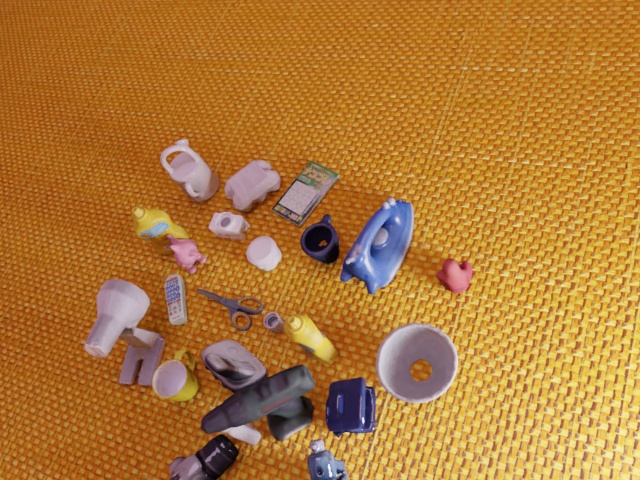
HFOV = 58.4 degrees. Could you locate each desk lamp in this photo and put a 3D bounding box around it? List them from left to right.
[{"bbox_3d":[-0.465,0.224,1.372,0.117,0.214,0.203,-2,62,20],"label":"desk lamp"}]

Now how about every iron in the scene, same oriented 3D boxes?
[{"bbox_3d":[0.136,-0.014,1.319,0.118,0.142,0.258,22,72,29],"label":"iron"}]

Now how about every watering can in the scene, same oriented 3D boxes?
[{"bbox_3d":[-0.370,-0.202,1.584,0.101,0.194,0.172,-39,56,-3],"label":"watering can"}]

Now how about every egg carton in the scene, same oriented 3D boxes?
[{"bbox_3d":[-0.184,-0.149,1.559,0.150,0.070,0.107,-39,56,-3],"label":"egg carton"}]

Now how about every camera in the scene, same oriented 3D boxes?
[{"bbox_3d":[-0.235,0.489,1.206,0.137,0.101,0.142,-44,56,-6],"label":"camera"}]

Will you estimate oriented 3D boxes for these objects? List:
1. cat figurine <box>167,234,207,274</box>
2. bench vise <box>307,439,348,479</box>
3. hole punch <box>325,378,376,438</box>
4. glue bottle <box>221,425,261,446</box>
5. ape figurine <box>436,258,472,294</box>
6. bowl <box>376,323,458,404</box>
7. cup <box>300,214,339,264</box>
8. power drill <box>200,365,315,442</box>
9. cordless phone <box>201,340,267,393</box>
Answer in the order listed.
[{"bbox_3d":[-0.357,0.028,1.498,0.067,0.118,0.127,-44,57,-6],"label":"cat figurine"},{"bbox_3d":[-0.010,0.478,1.054,0.121,0.220,0.207,-32,56,2],"label":"bench vise"},{"bbox_3d":[0.058,0.345,1.180,0.101,0.091,0.108,-7,60,17],"label":"hole punch"},{"bbox_3d":[-0.189,0.390,1.200,0.077,0.173,0.037,18,70,28],"label":"glue bottle"},{"bbox_3d":[0.290,0.070,1.244,0.077,0.092,0.076,-7,60,17],"label":"ape figurine"},{"bbox_3d":[0.204,0.260,1.181,0.167,0.075,0.167,-9,60,16],"label":"bowl"},{"bbox_3d":[0.013,0.005,1.384,0.091,0.095,0.118,7,65,24],"label":"cup"},{"bbox_3d":[-0.103,0.345,1.170,0.229,0.209,0.075,-33,56,1],"label":"power drill"},{"bbox_3d":[-0.214,0.266,1.270,0.147,0.185,0.094,31,77,32],"label":"cordless phone"}]
